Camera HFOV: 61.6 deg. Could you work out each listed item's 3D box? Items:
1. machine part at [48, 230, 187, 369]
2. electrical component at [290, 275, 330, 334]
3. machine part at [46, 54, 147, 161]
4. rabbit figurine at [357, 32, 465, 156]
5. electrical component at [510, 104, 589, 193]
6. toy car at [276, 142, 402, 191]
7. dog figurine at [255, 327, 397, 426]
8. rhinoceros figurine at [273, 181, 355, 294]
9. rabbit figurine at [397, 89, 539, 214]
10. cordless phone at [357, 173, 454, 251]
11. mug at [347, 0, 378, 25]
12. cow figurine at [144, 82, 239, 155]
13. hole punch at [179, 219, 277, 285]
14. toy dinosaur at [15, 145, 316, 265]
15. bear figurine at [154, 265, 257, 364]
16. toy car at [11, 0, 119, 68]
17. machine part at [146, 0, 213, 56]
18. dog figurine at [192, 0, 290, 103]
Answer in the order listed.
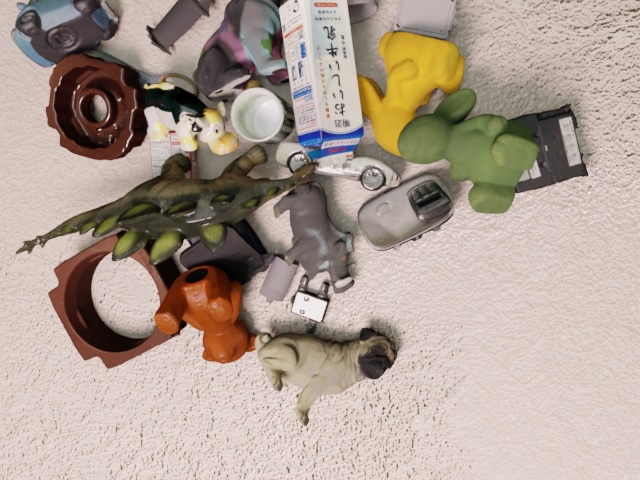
[{"bbox_3d":[-0.338,0.099,0.921,0.201,0.087,0.201,-28,90,10],"label":"machine part"},{"bbox_3d":[-0.019,0.110,0.907,0.063,0.021,0.094,18,99,6],"label":"electrical component"},{"bbox_3d":[-0.369,-0.219,0.899,0.180,0.056,0.179,3,102,12],"label":"machine part"},{"bbox_3d":[0.121,-0.216,0.805,0.162,0.122,0.173,16,106,10],"label":"rabbit figurine"},{"bbox_3d":[0.320,-0.134,0.814,0.134,0.058,0.114,-12,92,10],"label":"electrical component"},{"bbox_3d":[0.030,-0.116,0.849,0.202,0.073,0.056,12,98,7],"label":"toy car"},{"bbox_3d":[0.010,0.181,0.881,0.190,0.121,0.172,-38,99,-2],"label":"dog figurine"},{"bbox_3d":[-0.002,-0.003,0.862,0.112,0.073,0.190,-17,104,14],"label":"rhinoceros figurine"},{"bbox_3d":[0.194,-0.139,0.735,0.170,0.159,0.121,14,141,1],"label":"rabbit figurine"},{"bbox_3d":[0.129,-0.031,0.789,0.147,0.184,0.088,-26,97,10],"label":"cordless phone"},{"bbox_3d":[0.031,-0.391,0.825,0.110,0.081,0.107,-7,93,47],"label":"mug"},{"bbox_3d":[-0.197,-0.191,0.827,0.168,0.068,0.098,19,134,24],"label":"cow figurine"},{"bbox_3d":[-0.158,0.018,0.895,0.142,0.092,0.115,-34,119,9],"label":"hole punch"},{"bbox_3d":[-0.229,-0.049,0.809,0.472,0.199,0.104,-11,117,16],"label":"toy dinosaur"},{"bbox_3d":[-0.169,0.142,0.854,0.120,0.132,0.195,-12,120,2],"label":"bear figurine"},{"bbox_3d":[-0.421,-0.365,0.877,0.162,0.109,0.103,-29,71,2],"label":"toy car"},{"bbox_3d":[-0.224,-0.369,0.871,0.139,0.039,0.084,-45,70,14],"label":"machine part"},{"bbox_3d":[-0.124,-0.343,0.835,0.192,0.108,0.219,-14,90,12],"label":"dog figurine"}]
